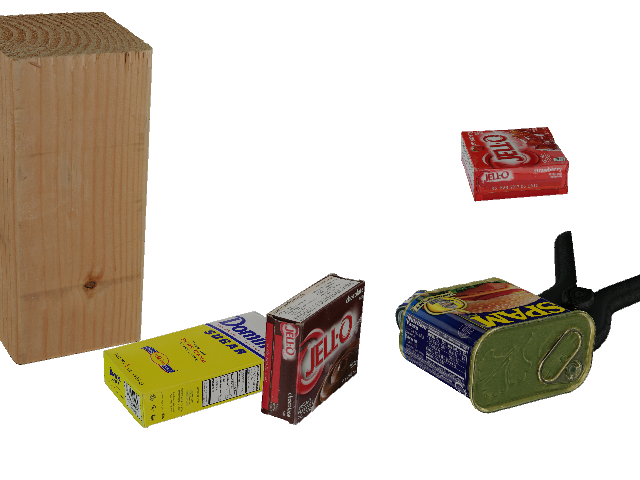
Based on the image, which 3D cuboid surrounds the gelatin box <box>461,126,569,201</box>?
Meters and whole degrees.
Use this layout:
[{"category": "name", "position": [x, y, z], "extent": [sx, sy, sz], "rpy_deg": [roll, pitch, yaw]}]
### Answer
[{"category": "gelatin box", "position": [0.154, -0.063, 0.854], "extent": [0.073, 0.030, 0.089], "rpy_deg": [-3, 25, 2]}]

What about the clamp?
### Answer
[{"category": "clamp", "position": [0.243, 0.055, 1.029], "extent": [0.171, 0.039, 0.120], "rpy_deg": [-36, 42, -28]}]

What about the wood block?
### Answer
[{"category": "wood block", "position": [-0.170, -0.035, 0.695], "extent": [0.090, 0.206, 0.090], "rpy_deg": [-9, 30, -30]}]

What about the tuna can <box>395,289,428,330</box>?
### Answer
[{"category": "tuna can", "position": [0.129, 0.103, 1.260], "extent": [0.033, 0.086, 0.086], "rpy_deg": [-36, 16, -24]}]

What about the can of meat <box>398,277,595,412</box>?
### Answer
[{"category": "can of meat", "position": [0.115, 0.065, 0.707], "extent": [0.101, 0.057, 0.084], "rpy_deg": [-8, 20, -30]}]

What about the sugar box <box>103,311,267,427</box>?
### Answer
[{"category": "sugar box", "position": [-0.117, 0.124, 1.066], "extent": [0.175, 0.048, 0.093], "rpy_deg": [-16, 32, -30]}]

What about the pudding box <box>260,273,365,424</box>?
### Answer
[{"category": "pudding box", "position": [-0.005, 0.087, 0.882], "extent": [0.039, 0.090, 0.113], "rpy_deg": [14, 23, 23]}]
